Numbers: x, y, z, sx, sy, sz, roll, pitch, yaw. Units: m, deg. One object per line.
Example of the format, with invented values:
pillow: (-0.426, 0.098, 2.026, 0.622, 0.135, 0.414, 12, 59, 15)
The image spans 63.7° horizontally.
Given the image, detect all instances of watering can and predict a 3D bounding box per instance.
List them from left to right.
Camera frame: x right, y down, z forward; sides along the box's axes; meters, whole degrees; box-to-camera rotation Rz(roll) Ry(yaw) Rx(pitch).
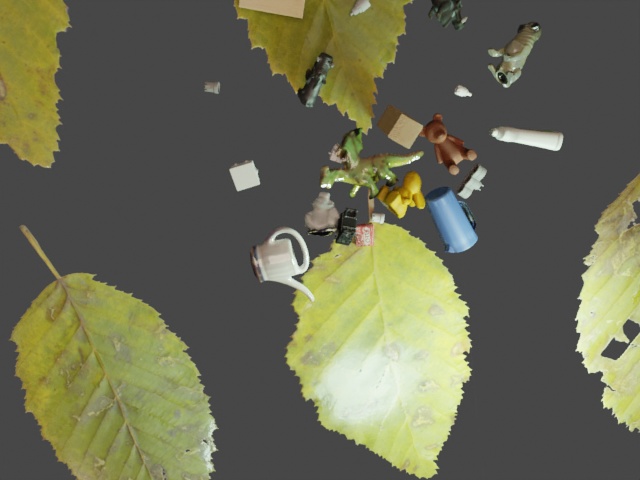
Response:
watering can: (-0.147, 0.113, 2.007, 0.224, 0.342, 0.106, -12, 22, 1)

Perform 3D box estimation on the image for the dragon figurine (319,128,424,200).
dragon figurine: (0.171, -0.294, 1.871, 0.412, 0.239, 0.123, -37, 25, -10)

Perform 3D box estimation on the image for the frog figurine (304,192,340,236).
frog figurine: (0.006, -0.099, 1.958, 0.137, 0.162, 0.121, -11, -18, 23)
